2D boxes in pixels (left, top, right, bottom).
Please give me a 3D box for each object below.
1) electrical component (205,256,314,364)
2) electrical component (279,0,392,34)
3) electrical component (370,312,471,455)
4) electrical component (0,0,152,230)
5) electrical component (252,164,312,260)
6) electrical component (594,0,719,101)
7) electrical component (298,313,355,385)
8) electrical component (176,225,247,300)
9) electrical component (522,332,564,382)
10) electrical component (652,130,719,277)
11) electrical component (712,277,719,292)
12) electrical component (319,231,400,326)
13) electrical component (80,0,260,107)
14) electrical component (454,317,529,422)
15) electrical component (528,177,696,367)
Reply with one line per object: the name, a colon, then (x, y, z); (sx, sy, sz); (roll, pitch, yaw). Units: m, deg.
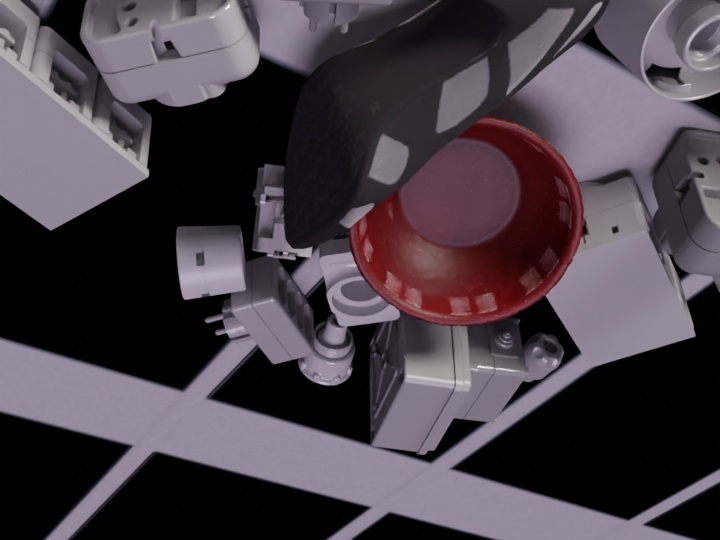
electrical component: (-0.087, 0.037, 0.872); (0.076, 0.047, 0.083); (-15, 140, 14)
electrical component: (-0.016, -0.168, 0.623); (0.066, 0.047, 0.076); (1, 141, -6)
electrical component: (0.046, 0.078, 0.884); (0.056, 0.108, 0.108); (9, 140, -11)
electrical component: (-0.214, -0.104, 0.676); (0.089, 0.061, 0.150); (-24, 137, 24)
electrical component: (-0.052, -0.040, 0.756); (0.042, 0.063, 0.081); (5, -179, -11)
electrical component: (0.202, -0.155, 0.661); (0.099, 0.064, 0.099); (-11, 136, -10)
electrical component: (-0.025, 0.064, 0.913); (0.048, 0.048, 0.062); (6, 133, -12)
electrical component: (-0.111, -0.007, 0.811); (0.047, 0.055, 0.055); (-5, 141, -4)
electrical component: (0.152, 0.083, 0.956); (0.035, 0.035, 0.061); (15, 140, -22)
electrical component: (0.245, -0.044, 0.757); (0.054, 0.095, 0.059); (7, 140, -12)
electrical component: (0.305, -0.001, 0.849); (0.055, 0.055, 0.047); (-24, 133, 24)
electrical component: (0.000, 0.000, 0.825); (0.050, 0.055, 0.089); (-8, 141, 6)
electrical component: (-0.111, -0.139, 0.647); (0.095, 0.053, 0.059); (-11, 141, 9)
electrical component: (0.101, 0.080, 0.927); (0.061, 0.061, 0.096); (8, 140, -14)
electrical component: (0.194, 0.002, 0.837); (0.089, 0.061, 0.150); (-20, 138, 19)
